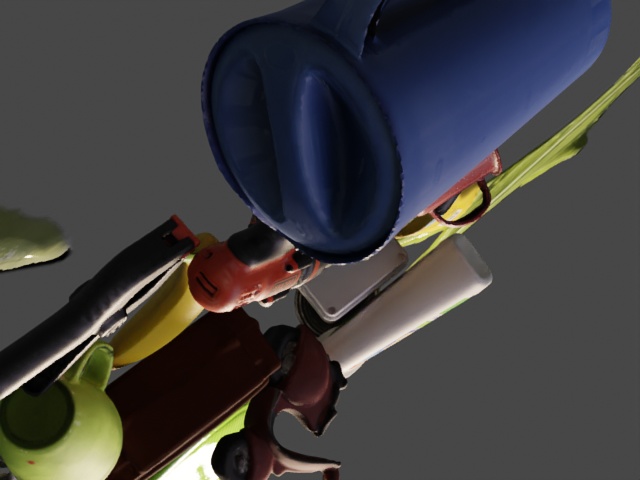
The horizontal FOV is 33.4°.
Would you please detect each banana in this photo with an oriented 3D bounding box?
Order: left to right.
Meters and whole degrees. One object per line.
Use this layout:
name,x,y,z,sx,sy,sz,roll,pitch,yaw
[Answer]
banana,-0.118,0.044,0.837,0.069,0.037,0.198,-10,153,-33

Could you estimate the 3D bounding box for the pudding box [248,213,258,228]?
pudding box,-0.012,-0.019,0.913,0.113,0.039,0.090,-32,168,-23

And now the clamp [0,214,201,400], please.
clamp,-0.154,0.051,0.726,0.171,0.039,0.120,-38,180,-13

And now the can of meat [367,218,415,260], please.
can of meat,0.064,-0.036,1.051,0.084,0.057,0.102,-38,169,-15

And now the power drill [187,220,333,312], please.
power drill,0.006,-0.033,0.757,0.188,0.057,0.184,-53,165,29

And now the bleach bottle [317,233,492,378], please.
bleach bottle,0.067,0.091,1.170,0.251,0.068,0.102,-37,174,15

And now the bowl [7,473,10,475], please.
bowl,-0.319,0.279,1.081,0.162,0.055,0.162,-37,170,-8

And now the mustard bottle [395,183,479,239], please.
mustard bottle,0.115,-0.041,1.197,0.096,0.058,0.191,-37,171,21

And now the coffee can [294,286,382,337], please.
coffee can,0.028,0.081,1.293,0.103,0.103,0.140,-39,169,-1

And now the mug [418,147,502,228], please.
mug,0.101,-0.064,0.914,0.081,0.117,0.093,-33,-166,-5

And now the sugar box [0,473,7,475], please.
sugar box,-0.299,0.254,0.902,0.048,0.093,0.176,-48,164,9

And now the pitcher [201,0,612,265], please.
pitcher,0.064,-0.104,0.592,0.149,0.145,0.242,-5,-156,48

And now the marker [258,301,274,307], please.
marker,-0.039,0.036,1.107,0.020,0.020,0.121,-32,167,-33

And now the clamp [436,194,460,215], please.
clamp,0.178,-0.121,1.063,0.164,0.036,0.210,-52,174,-33
